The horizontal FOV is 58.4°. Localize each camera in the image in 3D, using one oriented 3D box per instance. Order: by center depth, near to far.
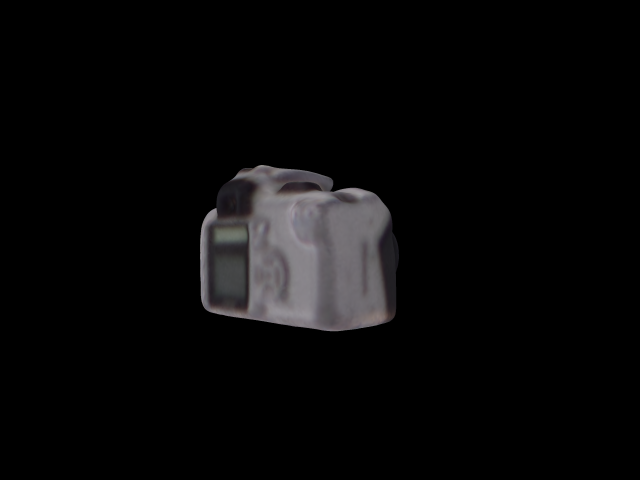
[{"bbox_3d":[0.004,0.001,0.400,0.137,0.101,0.142,0,0,-43],"label":"camera"}]
